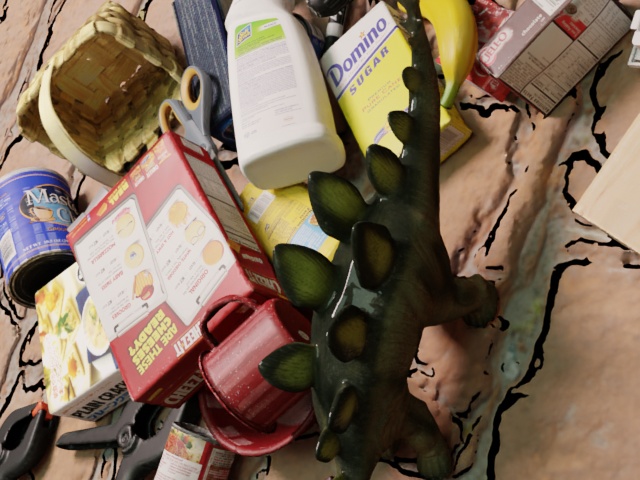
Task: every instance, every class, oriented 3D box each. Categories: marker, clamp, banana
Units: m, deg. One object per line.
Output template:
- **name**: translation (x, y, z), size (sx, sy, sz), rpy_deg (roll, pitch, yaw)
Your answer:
- **marker**: translation (0.019, -0.240, 1.117), size (0.020, 0.020, 0.121), rpy_deg (-1, 73, 40)
- **clamp**: translation (-0.197, 0.207, 1.113), size (0.210, 0.036, 0.165), rpy_deg (-51, 47, 11)
- **banana**: translation (0.108, -0.199, 0.976), size (0.070, 0.037, 0.198), rpy_deg (-46, 30, 26)
- **clamp**: translation (-0.360, 0.261, 1.230), size (0.172, 0.039, 0.120), rpy_deg (-45, 52, 18)

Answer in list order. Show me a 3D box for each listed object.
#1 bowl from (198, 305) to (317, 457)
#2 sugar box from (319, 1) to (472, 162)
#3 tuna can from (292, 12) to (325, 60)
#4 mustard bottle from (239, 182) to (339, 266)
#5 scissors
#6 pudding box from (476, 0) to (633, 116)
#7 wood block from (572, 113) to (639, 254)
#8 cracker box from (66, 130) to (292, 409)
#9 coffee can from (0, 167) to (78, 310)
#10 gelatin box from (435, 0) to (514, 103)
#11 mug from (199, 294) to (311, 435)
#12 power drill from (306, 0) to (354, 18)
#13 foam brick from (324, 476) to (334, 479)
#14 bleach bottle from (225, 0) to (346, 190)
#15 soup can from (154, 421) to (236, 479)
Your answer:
- **bowl**: translation (-0.039, 0.125, 0.997), size (0.162, 0.055, 0.162), rpy_deg (-16, 63, 35)
- **sugar box**: translation (0.067, -0.138, 1.018), size (0.093, 0.048, 0.176), rpy_deg (-41, 53, 21)
- **tuna can**: translation (-0.034, -0.196, 1.135), size (0.086, 0.033, 0.086), rpy_deg (-16, 64, 35)
- **mustard bottle**: translation (-0.006, 0.001, 1.016), size (0.192, 0.058, 0.096), rpy_deg (31, 83, 43)
- **scissors**: translation (-0.112, -0.113, 1.097), size (0.202, 0.016, 0.096), rpy_deg (39, 114, 46)
- **pudding box**: translation (0.197, -0.168, 0.889), size (0.114, 0.089, 0.039), rpy_deg (-46, 51, 17)
- **wood block**: translation (0.291, -0.074, 0.771), size (0.090, 0.090, 0.206), rpy_deg (41, 101, 43)
- **cracker box**: translation (-0.141, 0.028, 1.026), size (0.164, 0.072, 0.214), rpy_deg (-43, 55, 18)
- **coffee can**: translation (-0.332, -0.003, 1.267), size (0.103, 0.102, 0.140), rpy_deg (-42, 51, 20)
- **gelatin box**: translation (0.153, -0.173, 0.957), size (0.073, 0.030, 0.089), rpy_deg (-56, 34, 9)
- **mug**: translation (-0.051, 0.096, 0.911), size (0.081, 0.093, 0.117), rpy_deg (-43, 90, 12)
- **power drill**: translation (0.024, -0.329, 1.106), size (0.184, 0.057, 0.188), rpy_deg (-42, 51, 1)
- **foam brick**: translation (0.003, 0.245, 0.917), size (0.078, 0.052, 0.051), rpy_deg (-36, 53, 26)
- **bleach bottle**: translation (-0.041, -0.175, 1.065), size (0.103, 0.068, 0.251), rpy_deg (-17, 58, 14)
- **soup can**: translation (-0.125, 0.233, 1.021), size (0.069, 0.068, 0.102), rpy_deg (14, 83, 43)
